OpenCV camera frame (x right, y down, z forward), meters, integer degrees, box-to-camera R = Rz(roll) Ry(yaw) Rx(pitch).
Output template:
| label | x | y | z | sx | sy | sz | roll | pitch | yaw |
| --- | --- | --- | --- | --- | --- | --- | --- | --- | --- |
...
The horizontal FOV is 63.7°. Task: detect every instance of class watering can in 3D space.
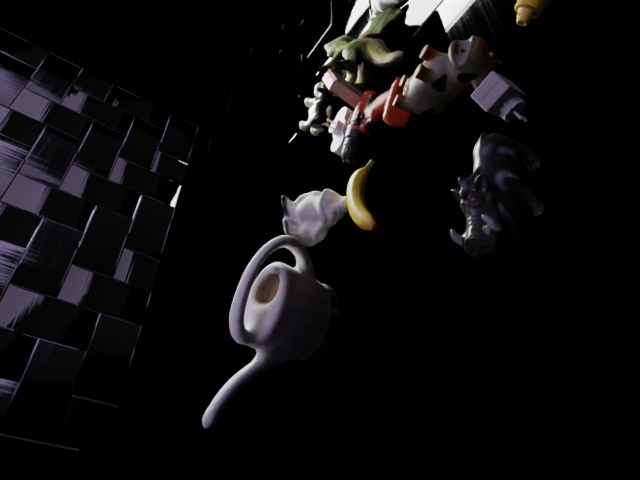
| label | x | y | z | sx | sy | sz | roll | pitch | yaw |
| --- | --- | --- | --- | --- | --- | --- | --- | --- | --- |
| watering can | -0.080 | 0.168 | 0.925 | 0.104 | 0.222 | 0.352 | 3 | 70 | 46 |

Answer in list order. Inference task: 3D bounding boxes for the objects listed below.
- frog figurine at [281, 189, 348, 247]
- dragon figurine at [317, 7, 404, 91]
| label | x | y | z | sx | sy | sz | roll | pitch | yaw |
| --- | --- | --- | --- | --- | --- | --- | --- | --- | --- |
| frog figurine | 0.003 | -0.058 | 1.144 | 0.159 | 0.120 | 0.141 | -15 | 34 | 13 |
| dragon figurine | 0.125 | -0.501 | 1.304 | 0.411 | 0.121 | 0.245 | 10 | 68 | 56 |
